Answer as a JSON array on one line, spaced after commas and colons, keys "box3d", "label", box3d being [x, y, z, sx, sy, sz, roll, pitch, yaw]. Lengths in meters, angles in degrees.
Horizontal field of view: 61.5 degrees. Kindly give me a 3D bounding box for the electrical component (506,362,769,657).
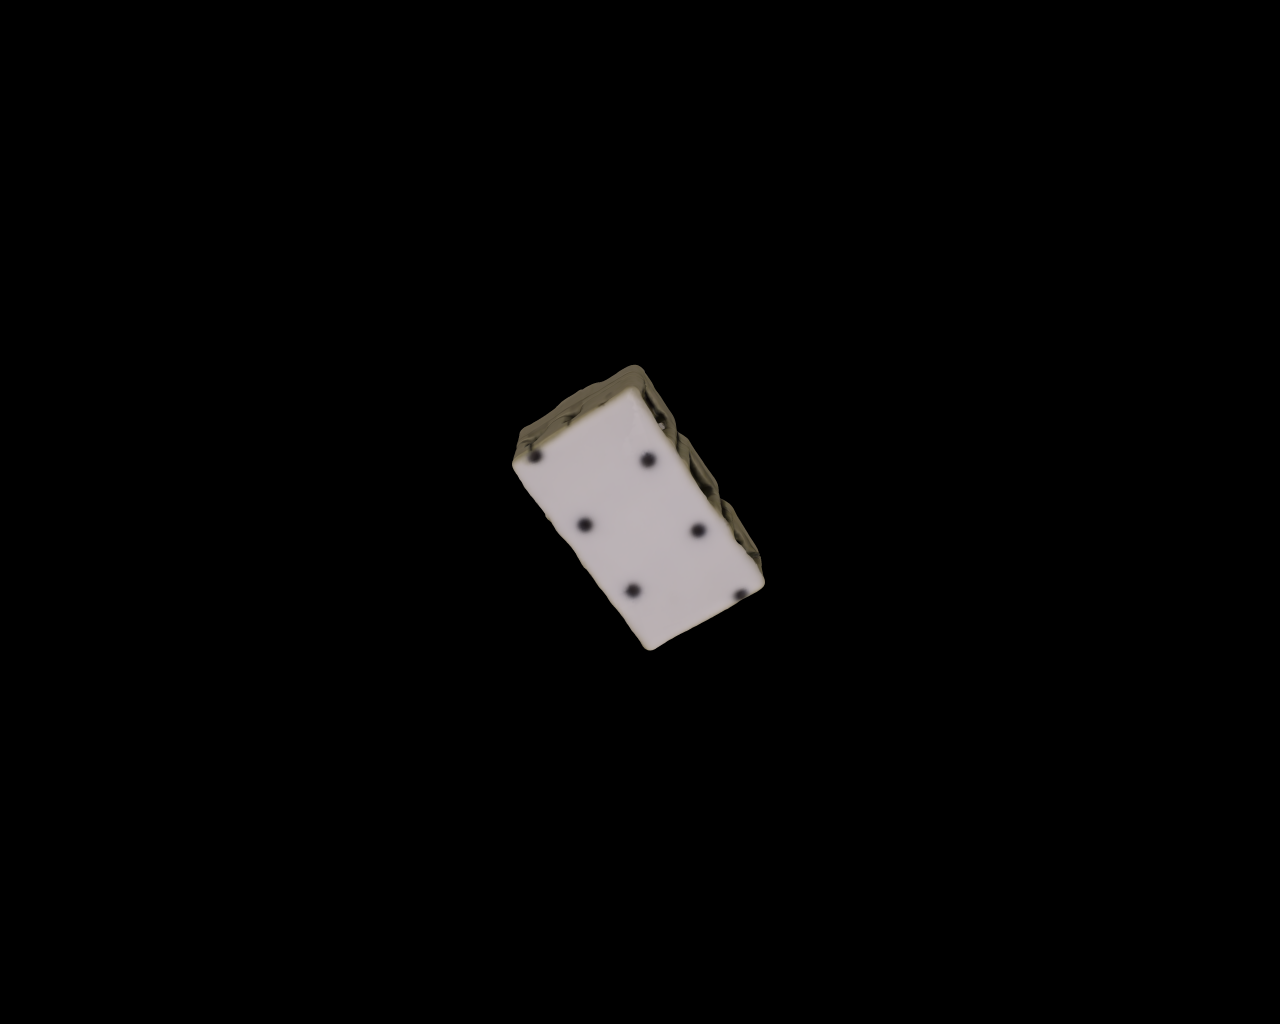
[{"box3d": [0.001, -0.003, 0.650, 0.089, 0.150, 0.062, -30, 20, 12], "label": "electrical component"}]
